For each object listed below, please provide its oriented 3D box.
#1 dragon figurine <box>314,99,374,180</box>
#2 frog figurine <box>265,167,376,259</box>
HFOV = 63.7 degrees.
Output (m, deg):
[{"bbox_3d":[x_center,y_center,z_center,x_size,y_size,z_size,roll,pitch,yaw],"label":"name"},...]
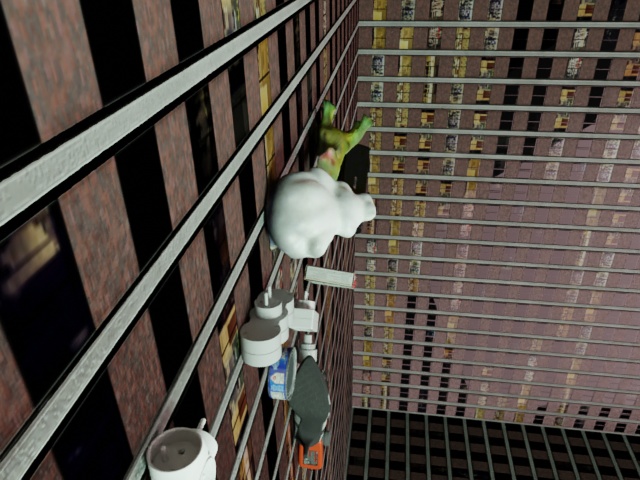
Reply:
[{"bbox_3d":[0.014,-0.172,1.165,0.410,0.122,0.243,167,-56,-88],"label":"dragon figurine"},{"bbox_3d":[0.002,-0.039,0.770,0.120,0.159,0.140,73,21,-65],"label":"frog figurine"}]
